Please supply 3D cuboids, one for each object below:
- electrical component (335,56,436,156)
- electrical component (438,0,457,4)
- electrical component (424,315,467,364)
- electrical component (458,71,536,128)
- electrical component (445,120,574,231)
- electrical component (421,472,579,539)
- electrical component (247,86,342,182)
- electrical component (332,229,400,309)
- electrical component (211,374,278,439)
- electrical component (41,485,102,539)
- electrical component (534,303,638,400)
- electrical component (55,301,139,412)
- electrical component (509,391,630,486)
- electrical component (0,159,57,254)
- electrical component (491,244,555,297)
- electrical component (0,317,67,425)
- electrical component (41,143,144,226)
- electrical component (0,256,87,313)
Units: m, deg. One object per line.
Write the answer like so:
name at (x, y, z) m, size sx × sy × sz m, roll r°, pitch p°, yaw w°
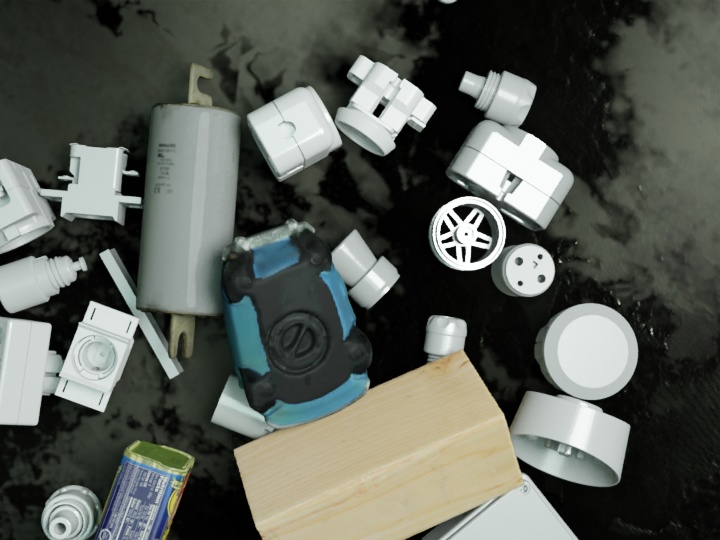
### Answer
electrical component at (0.016, -0.134, 0.906) m, size 0.078 × 0.058 × 0.057 m, roll 34°, pitch 84°, yaw -3°
electrical component at (0.065, -0.292, 0.911) m, size 0.078 × 0.057 × 0.113 m, roll -44°, pitch 92°, yaw -3°
electrical component at (0.071, 0.071, 0.919) m, size 0.035 × 0.035 × 0.061 m, roll 8°, pitch 92°, yaw -4°
electrical component at (0.116, -0.150, 0.920) m, size 0.062 × 0.043 × 0.043 m, roll 22°, pitch 88°, yaw -2°
electrical component at (0.129, -0.083, 0.914) m, size 0.095 × 0.054 × 0.059 m, roll 32°, pitch 87°, yaw -3°
electrical component at (0.126, 0.242, 0.909) m, size 0.109 × 0.056 × 0.108 m, roll -38°, pitch 92°, yaw -4°
electrical component at (-0.054, -0.112, 0.881) m, size 0.059 × 0.095 × 0.053 m, roll -29°, pitch 92°, yaw -4°
electrical component at (0.000, 0.000, 0.909) m, size 0.055 × 0.045 × 0.045 m, roll 44°, pitch 87°, yaw -3°
electrical component at (-0.079, 0.122, 0.903) m, size 0.081 × 0.043 × 0.043 m, roll 22°, pitch 88°, yaw -4°
electrical component at (-0.240, 0.205, 0.881) m, size 0.048 × 0.062 × 0.048 m, roll 0°, pitch 89°, yaw -4°
electrical component at (0.191, 0.069, 0.916) m, size 0.080 × 0.051 × 0.080 m, roll 0°, pitch 86°, yaw -6°
electrical component at (-0.213, 0.070, 0.884) m, size 0.042 × 0.064 × 0.081 m, roll 21°, pitch 88°, yaw -3°
electrical component at (0.174, 0.140, 0.896) m, size 0.099 × 0.099 × 0.064 m, roll 20°, pitch 82°, yaw -4°
electrical component at (-0.284, -0.049, 0.867) m, size 0.050 × 0.089 × 0.055 m, roll -28°, pitch 91°, yaw -4°
electrical component at (0.138, 0.000, 0.913) m, size 0.045 × 0.055 × 0.045 m, roll 0°, pitch 89°, yaw -4°
electrical component at (-0.271, 0.084, 0.886) m, size 0.076 × 0.047 × 0.083 m, roll 11°, pitch 85°, yaw -45°
electrical component at (-0.220, -0.071, 0.897) m, size 0.081 × 0.042 × 0.063 m, roll 4°, pitch 86°, yaw -5°
electrical component at (-0.266, 0.007, 0.893) m, size 0.078 × 0.040 × 0.040 m, roll -19°, pitch 91°, yaw -4°
